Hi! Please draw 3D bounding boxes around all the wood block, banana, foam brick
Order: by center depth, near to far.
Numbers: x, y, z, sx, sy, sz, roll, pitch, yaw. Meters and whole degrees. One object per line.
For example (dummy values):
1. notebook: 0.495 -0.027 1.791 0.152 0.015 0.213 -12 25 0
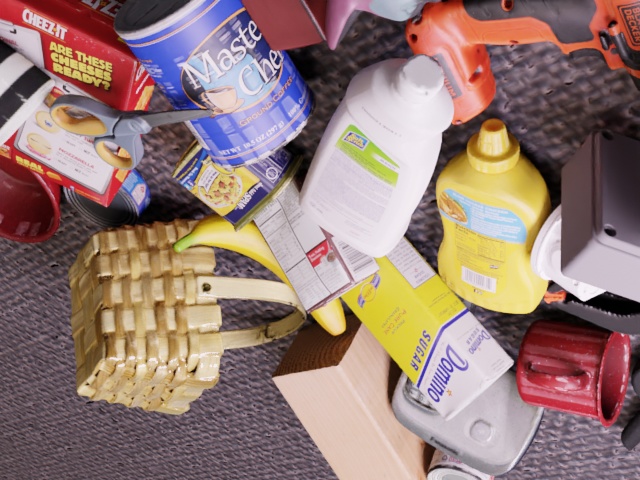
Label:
1. foam brick: -0.024 -0.189 0.797 0.051 0.053 0.078 -7 131 36
2. banana: -0.049 0.024 1.055 0.197 0.069 0.037 29 168 -17
3. wood block: 0.049 0.189 1.139 0.091 0.090 0.206 -16 116 34

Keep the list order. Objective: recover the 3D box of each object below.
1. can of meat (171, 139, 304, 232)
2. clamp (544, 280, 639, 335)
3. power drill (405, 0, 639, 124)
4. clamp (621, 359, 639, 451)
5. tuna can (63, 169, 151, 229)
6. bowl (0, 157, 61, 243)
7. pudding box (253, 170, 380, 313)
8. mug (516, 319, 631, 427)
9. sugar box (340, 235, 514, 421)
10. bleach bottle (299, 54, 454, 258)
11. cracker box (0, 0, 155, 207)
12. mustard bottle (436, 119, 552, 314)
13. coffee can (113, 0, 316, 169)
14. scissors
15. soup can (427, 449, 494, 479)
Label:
1. can of meat: -0.078 -0.066 0.973 0.084 0.057 0.102 38 141 -11
2. clamp: 0.294 0.049 0.897 0.210 0.036 0.164 -8 122 40
3. power drill: 0.169 -0.133 0.748 0.188 0.057 0.184 -7 132 34
4. clamp: 0.345 0.157 0.999 0.120 0.039 0.171 8 139 21
5. tuna can: -0.218 -0.049 1.096 0.086 0.033 0.086 16 142 13
6. bowl: -0.331 -0.072 1.118 0.162 0.055 0.162 17 142 13
7. pudding box: -0.006 0.001 0.987 0.113 0.039 0.090 61 144 6
8. mug: 0.226 0.119 0.971 0.082 0.117 0.093 8 100 31
9. sugar box: 0.090 0.075 0.992 0.176 0.048 0.093 51 145 15
10. bleach bottle: 0.052 -0.068 0.833 0.102 0.068 0.251 31 158 0
11. cracker box: -0.237 -0.145 0.963 0.164 0.072 0.214 26 142 -1
12. mustard bottle: 0.144 -0.023 0.888 0.096 0.058 0.191 24 145 27
13. coffee can: -0.081 -0.142 0.845 0.103 0.102 0.140 -7 132 36
14. scissors: -0.143 -0.085 0.880 0.202 0.016 0.096 11 151 35
15. soup can: 0.159 0.218 1.132 0.068 0.102 0.068 16 142 13
